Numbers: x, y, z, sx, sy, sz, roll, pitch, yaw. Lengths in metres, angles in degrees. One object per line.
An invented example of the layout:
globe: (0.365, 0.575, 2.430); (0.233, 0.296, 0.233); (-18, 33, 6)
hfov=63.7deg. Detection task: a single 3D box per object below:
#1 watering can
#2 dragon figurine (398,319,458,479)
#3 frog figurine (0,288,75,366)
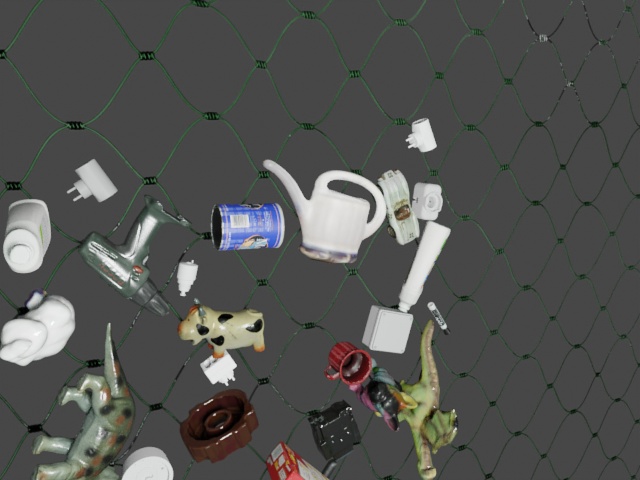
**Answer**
watering can: (0.004, -0.061, 1.219); (0.347, 0.104, 0.224); (11, 94, -28)
dragon figurine: (0.302, 0.441, 1.371); (0.122, 0.244, 0.408); (7, 97, -22)
frog figurine: (-0.527, 0.175, 0.969); (0.138, 0.160, 0.121); (-47, 117, -11)
